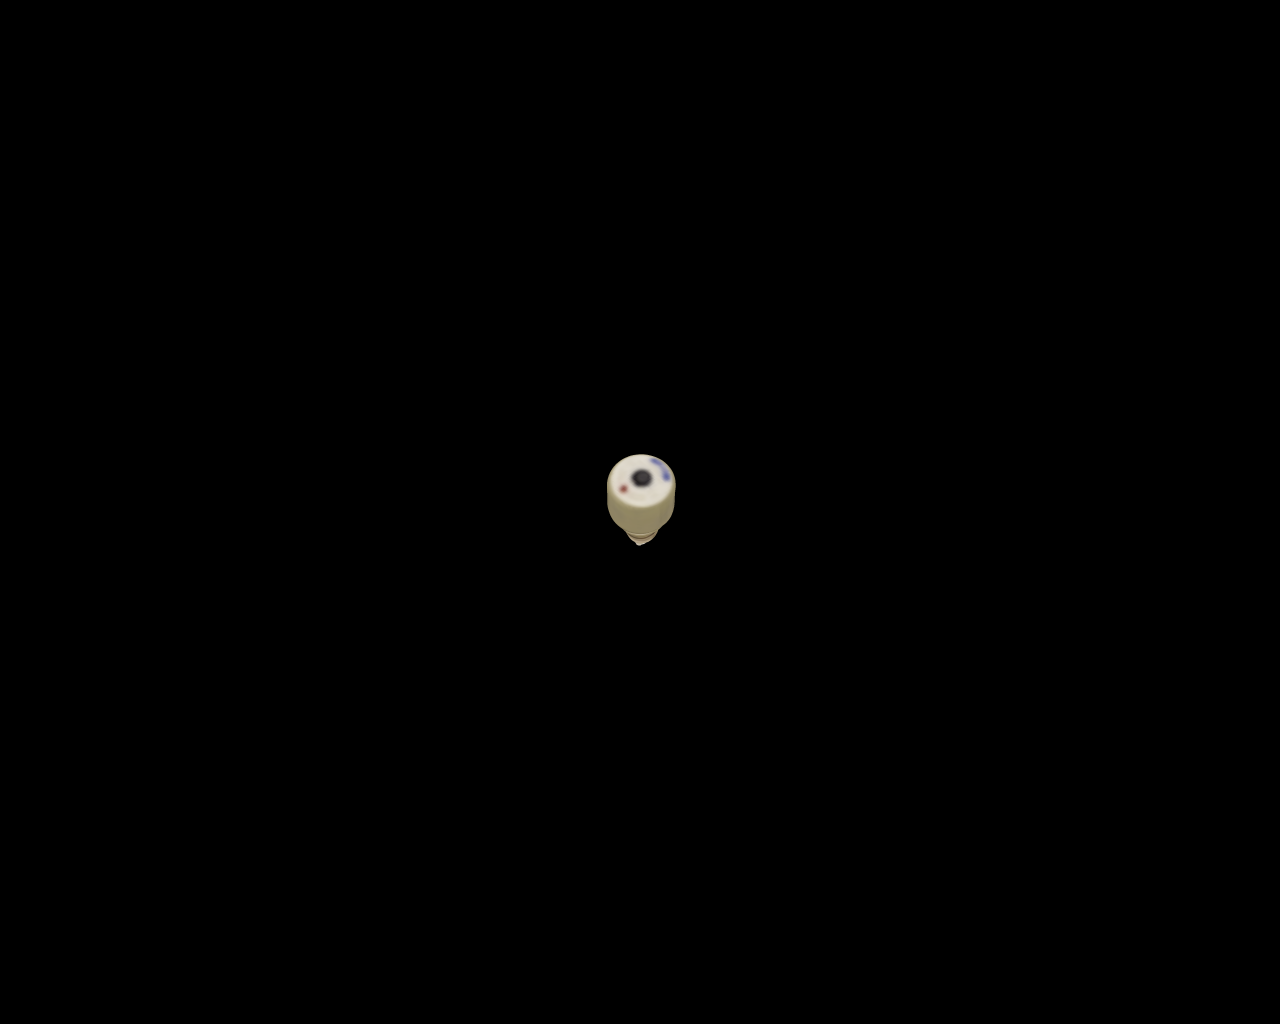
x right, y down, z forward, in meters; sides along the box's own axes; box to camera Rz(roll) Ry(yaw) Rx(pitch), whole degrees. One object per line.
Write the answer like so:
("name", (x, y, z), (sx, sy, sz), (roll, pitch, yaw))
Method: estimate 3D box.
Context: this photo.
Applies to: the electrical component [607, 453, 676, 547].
("electrical component", (0.001, -0.003, 0.650), (0.040, 0.040, 0.078), (0, -30, 0))
